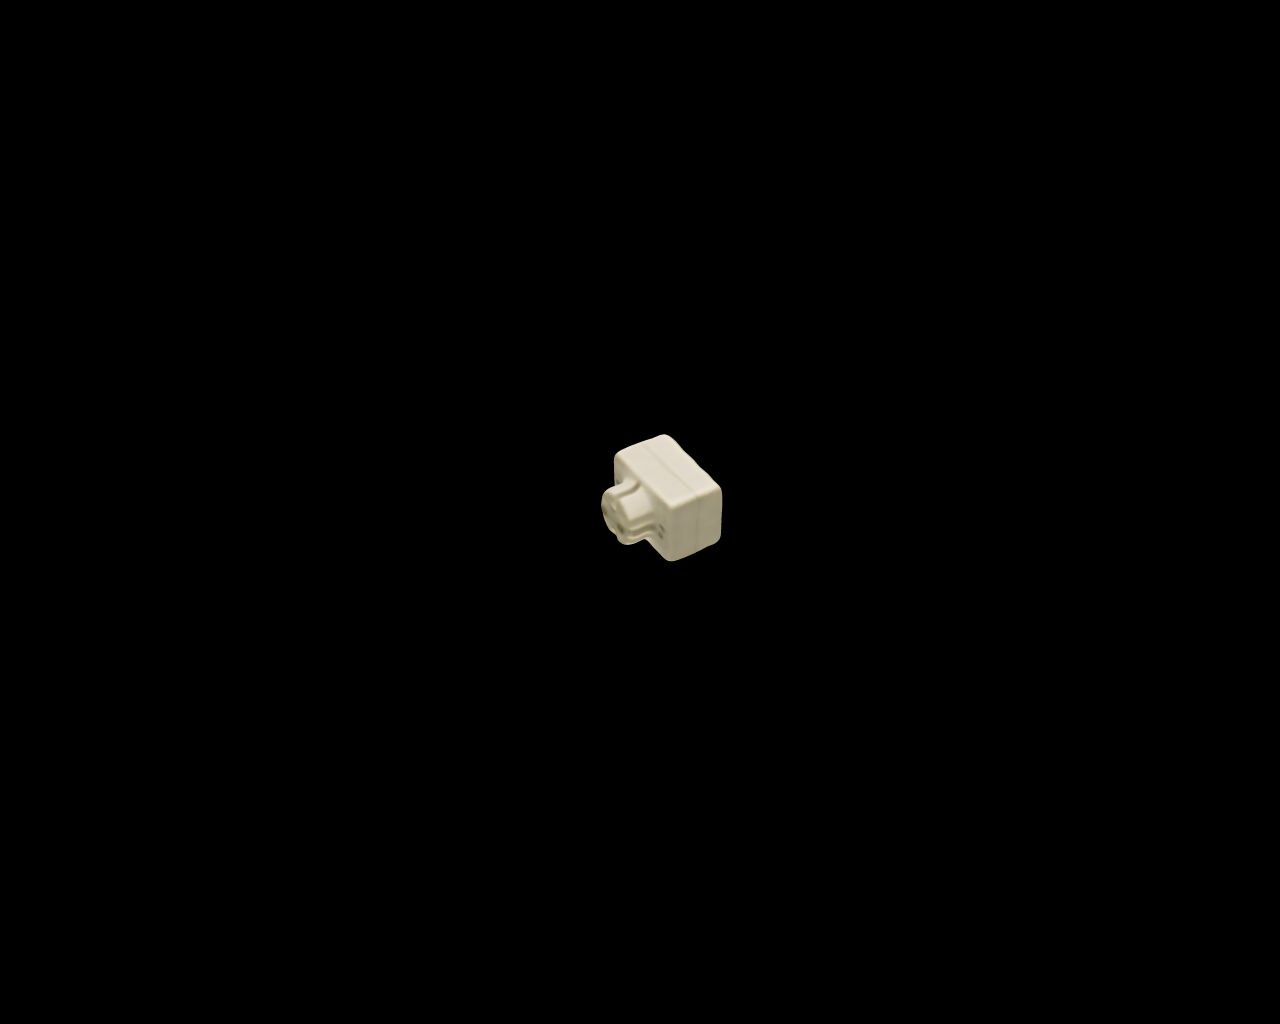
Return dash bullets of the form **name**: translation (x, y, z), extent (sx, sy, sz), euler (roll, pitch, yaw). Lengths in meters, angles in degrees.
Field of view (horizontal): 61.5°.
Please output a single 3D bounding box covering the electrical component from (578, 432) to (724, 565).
- **electrical component**: translation (0.001, -0.003, 0.650), extent (0.077, 0.047, 0.066), euler (-22, 45, -23)
